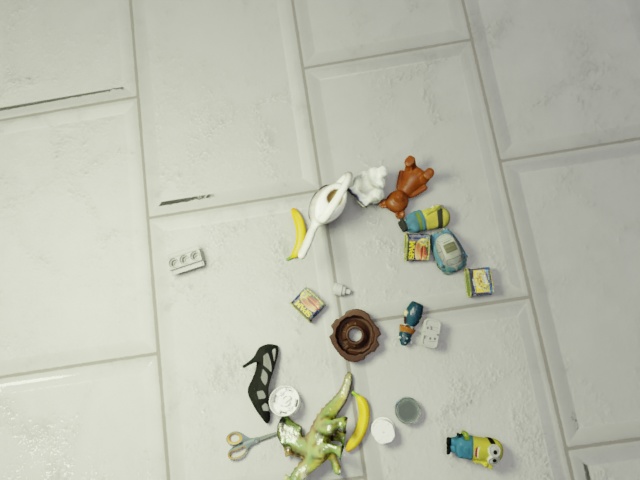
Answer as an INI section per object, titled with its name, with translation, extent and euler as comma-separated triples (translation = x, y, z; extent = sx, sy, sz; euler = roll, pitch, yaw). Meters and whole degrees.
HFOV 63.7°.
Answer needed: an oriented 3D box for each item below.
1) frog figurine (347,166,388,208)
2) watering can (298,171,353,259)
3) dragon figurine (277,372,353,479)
[frog figurine]
translation = 0.189, -0.205, 1.839
extent = 0.122, 0.157, 0.140
euler = 21, 29, -41
[watering can]
translation = 0.005, -0.090, 1.798
extent = 0.103, 0.349, 0.224
euler = 34, -6, -9
[dragon figurine]
translation = -0.029, 0.639, 1.719
extent = 0.243, 0.419, 0.120
euler = 4, -27, 11
